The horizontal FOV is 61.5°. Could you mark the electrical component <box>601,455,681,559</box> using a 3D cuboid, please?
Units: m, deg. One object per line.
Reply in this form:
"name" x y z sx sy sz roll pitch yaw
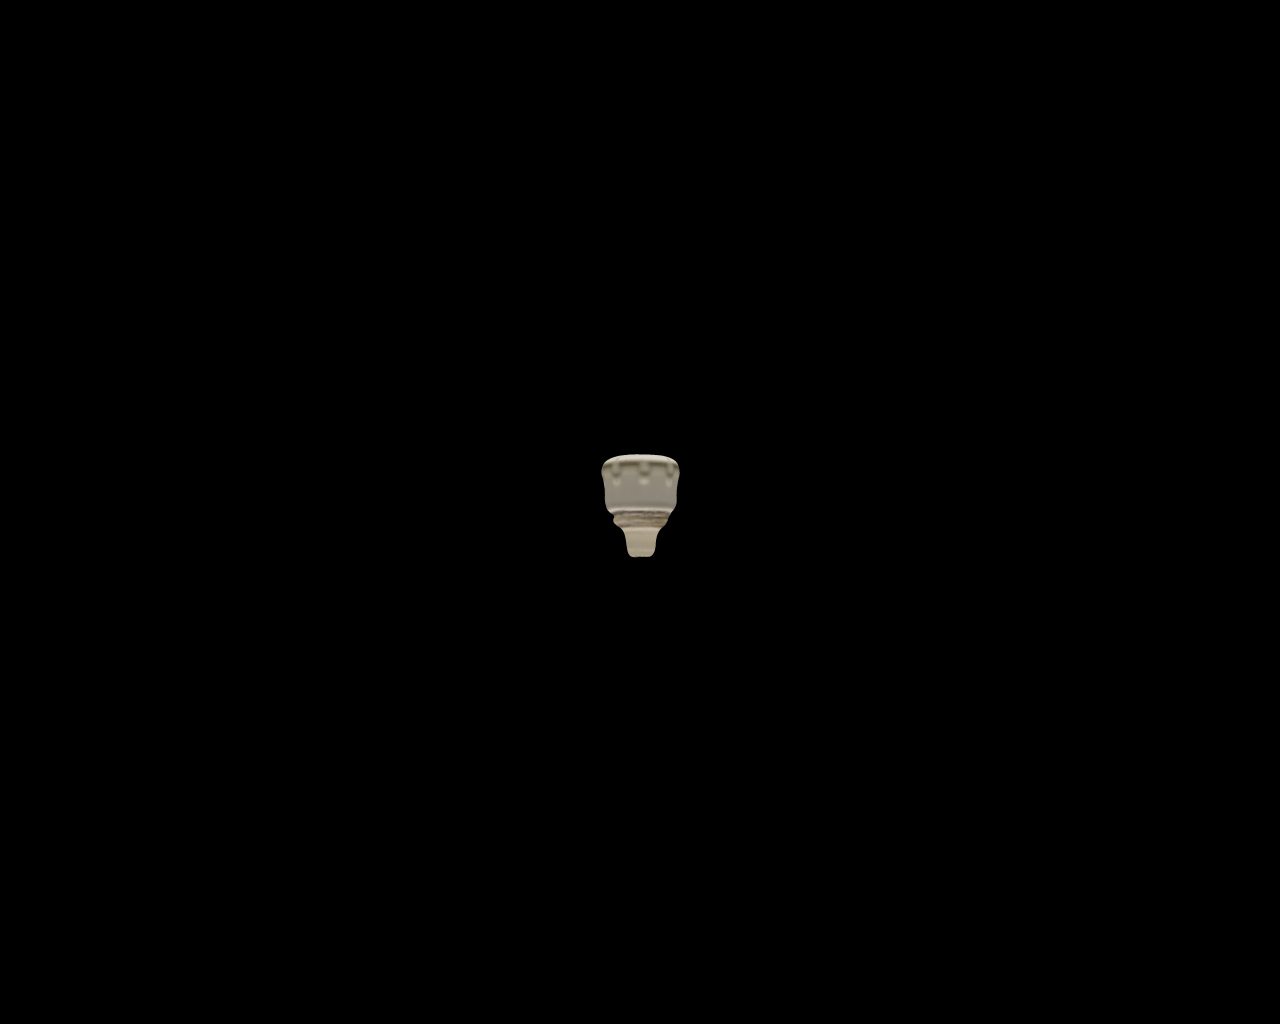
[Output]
"electrical component" 0.001 -0.003 0.650 0.048 0.062 0.048 0 -4 0
